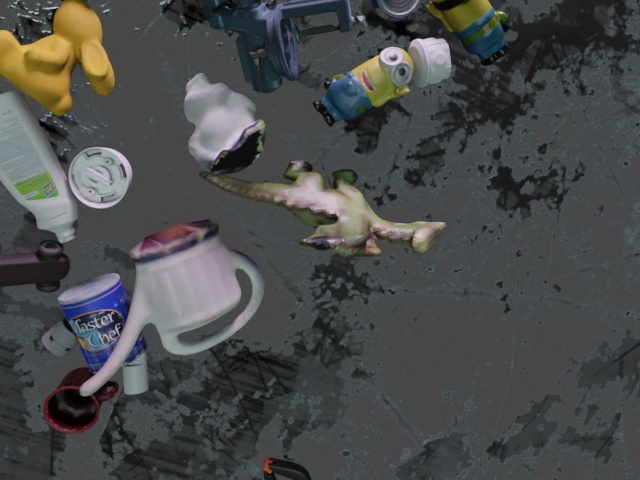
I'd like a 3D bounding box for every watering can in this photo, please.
[{"bbox_3d":[-0.255,0.098,0.868,0.351,0.104,0.222,-24,103,-29],"label":"watering can"}]

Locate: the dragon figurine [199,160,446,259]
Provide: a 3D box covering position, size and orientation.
[{"bbox_3d":[0.003,-0.042,0.841,0.410,0.246,0.120,6,108,-12],"label":"dragon figurine"}]

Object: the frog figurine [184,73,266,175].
[{"bbox_3d":[-0.172,-0.193,0.865,0.136,0.122,0.161,-48,69,14],"label":"frog figurine"}]
